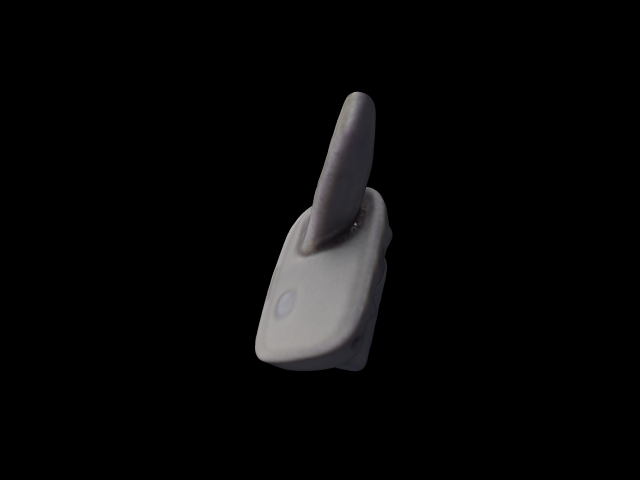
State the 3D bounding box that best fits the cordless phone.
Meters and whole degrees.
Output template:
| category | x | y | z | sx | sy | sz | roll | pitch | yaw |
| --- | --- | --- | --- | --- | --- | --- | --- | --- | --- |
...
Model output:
| category | x | y | z | sx | sy | sz | roll | pitch | yaw |
| --- | --- | --- | --- | --- | --- | --- | --- | --- | --- |
| cordless phone | 0.004 | 0.001 | 0.400 | 0.094 | 0.185 | 0.147 | 8 | 56 | 6 |
